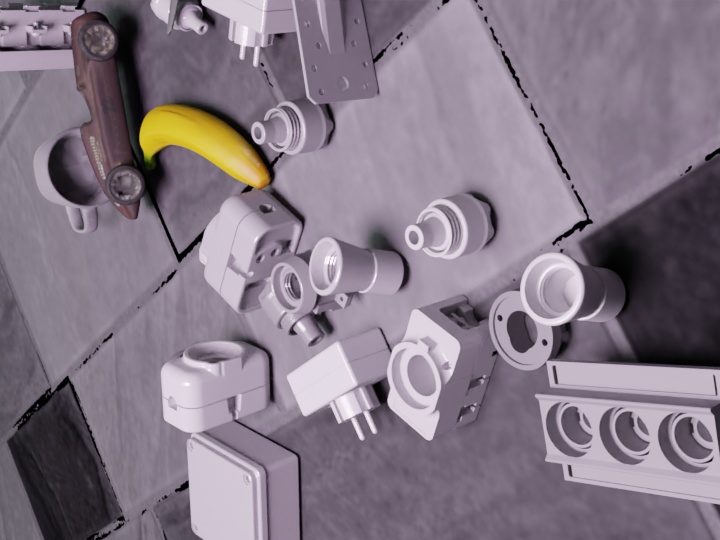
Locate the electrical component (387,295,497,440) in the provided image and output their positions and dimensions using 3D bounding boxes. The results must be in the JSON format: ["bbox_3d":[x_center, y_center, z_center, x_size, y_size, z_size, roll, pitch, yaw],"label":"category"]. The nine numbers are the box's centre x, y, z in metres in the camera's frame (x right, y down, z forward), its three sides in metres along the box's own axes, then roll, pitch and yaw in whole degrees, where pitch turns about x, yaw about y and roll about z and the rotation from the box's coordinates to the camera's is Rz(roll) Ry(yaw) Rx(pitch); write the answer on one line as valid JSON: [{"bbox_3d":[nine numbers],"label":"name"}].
[{"bbox_3d":[0.058,0.071,0.780,0.050,0.056,0.089,38,128,35],"label":"electrical component"}]

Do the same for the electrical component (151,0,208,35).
[{"bbox_3d":[-0.156,-0.227,0.947,0.061,0.035,0.035,42,131,29],"label":"electrical component"}]

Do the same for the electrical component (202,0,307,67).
[{"bbox_3d":[-0.085,-0.202,0.864,0.083,0.047,0.075,34,126,38],"label":"electrical component"}]

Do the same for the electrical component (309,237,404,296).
[{"bbox_3d":[0.000,0.000,0.817,0.044,0.065,0.044,-14,73,54],"label":"electrical component"}]

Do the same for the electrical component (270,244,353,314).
[{"bbox_3d":[-0.038,0.009,0.871,0.066,0.055,0.048,44,131,31],"label":"electrical component"}]

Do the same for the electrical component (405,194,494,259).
[{"bbox_3d":[0.059,-0.028,0.742,0.043,0.062,0.043,19,116,45],"label":"electrical component"}]

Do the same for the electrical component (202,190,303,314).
[{"bbox_3d":[-0.096,-0.019,0.928,0.059,0.054,0.095,42,131,28],"label":"electrical component"}]

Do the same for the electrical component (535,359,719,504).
[{"bbox_3d":[0.176,0.091,0.646,0.121,0.063,0.078,-2,100,49],"label":"electrical component"}]

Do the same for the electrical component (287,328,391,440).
[{"bbox_3d":[-0.008,0.100,0.872,0.083,0.047,0.075,-37,74,48],"label":"electrical component"}]

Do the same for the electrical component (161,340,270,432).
[{"bbox_3d":[-0.130,0.101,0.976,0.054,0.095,0.059,18,115,45],"label":"electrical component"}]

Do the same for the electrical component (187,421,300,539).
[{"bbox_3d":[-0.110,0.213,1.019,0.109,0.056,0.108,18,115,45],"label":"electrical component"}]

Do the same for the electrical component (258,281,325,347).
[{"bbox_3d":[-0.054,0.036,0.908,0.062,0.043,0.043,53,136,21],"label":"electrical component"}]

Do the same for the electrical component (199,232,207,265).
[{"bbox_3d":[-0.124,-0.031,0.974,0.035,0.035,0.061,42,128,33],"label":"electrical component"}]

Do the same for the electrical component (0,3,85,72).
[{"bbox_3d":[-0.339,-0.236,1.087,0.079,0.121,0.063,20,114,44],"label":"electrical component"}]

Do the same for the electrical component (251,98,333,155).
[{"bbox_3d":[-0.056,-0.112,0.847,0.043,0.062,0.043,19,116,45],"label":"electrical component"}]

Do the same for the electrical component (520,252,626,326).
[{"bbox_3d":[0.135,0.014,0.665,0.044,0.065,0.044,-5,82,41],"label":"electrical component"}]

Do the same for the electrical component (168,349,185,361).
[{"bbox_3d":[-0.163,0.111,1.058,0.048,0.048,0.062,24,126,42],"label":"electrical component"}]
